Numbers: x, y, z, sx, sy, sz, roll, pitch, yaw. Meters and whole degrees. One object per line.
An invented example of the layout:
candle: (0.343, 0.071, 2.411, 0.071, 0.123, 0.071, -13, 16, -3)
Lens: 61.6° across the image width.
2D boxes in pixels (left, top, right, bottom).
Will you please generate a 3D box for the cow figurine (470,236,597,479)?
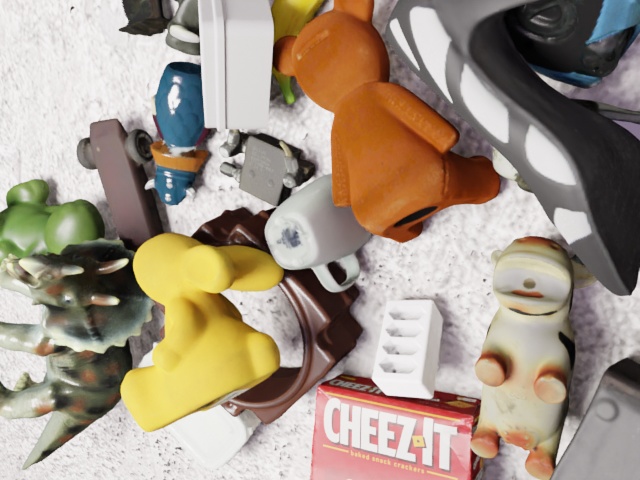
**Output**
cow figurine: (0.176, 0.084, 0.445, 0.086, 0.127, 0.194, 8, 125, 27)

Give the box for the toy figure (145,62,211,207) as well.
toy figure: (-0.149, -0.110, 0.580, 0.064, 0.058, 0.154, 30, 123, 24)

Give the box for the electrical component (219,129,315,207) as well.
electrical component: (-0.058, -0.077, 0.548, 0.102, 0.045, 0.078, 32, 118, 15)

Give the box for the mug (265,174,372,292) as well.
mug: (-0.001, -0.002, 0.507, 0.081, 0.107, 0.109, -10, 99, 32)

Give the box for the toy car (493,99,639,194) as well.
toy car: (0.232, -0.060, 0.393, 0.202, 0.056, 0.073, 14, 109, 22)

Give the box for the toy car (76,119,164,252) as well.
toy car: (-0.222, -0.044, 0.642, 0.089, 0.053, 0.202, -4, 109, 24)

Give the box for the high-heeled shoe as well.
high-heeled shoe: (0.131, -0.068, 0.378, 0.145, 0.086, 0.248, 6, 124, 54)

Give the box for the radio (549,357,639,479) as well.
radio: (0.209, 0.207, 0.406, 0.073, 0.131, 0.229, 26, 97, 36)

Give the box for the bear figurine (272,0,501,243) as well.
bear figurine: (0.048, -0.102, 0.459, 0.120, 0.132, 0.196, -33, 71, 30)

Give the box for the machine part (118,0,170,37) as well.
machine part: (-0.185, -0.284, 0.553, 0.084, 0.039, 0.138, 5, 107, 21)

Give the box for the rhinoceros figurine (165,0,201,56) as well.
rhinoceros figurine: (-0.105, -0.270, 0.499, 0.112, 0.073, 0.190, 30, 117, 4)

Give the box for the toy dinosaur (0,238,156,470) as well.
toy dinosaur: (-0.296, 0.147, 0.652, 0.192, 0.131, 0.404, 9, 124, 0)

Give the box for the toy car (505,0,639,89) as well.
toy car: (0.172, -0.188, 0.350, 0.109, 0.161, 0.103, 33, 75, 25)

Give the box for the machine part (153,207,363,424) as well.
machine part: (-0.073, 0.082, 0.586, 0.201, 0.087, 0.201, 45, 121, 7)

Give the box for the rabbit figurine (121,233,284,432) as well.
rabbit figurine: (-0.117, 0.063, 0.491, 0.162, 0.122, 0.173, -40, 67, 29)

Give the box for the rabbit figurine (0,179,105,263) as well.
rabbit figurine: (-0.345, 0.005, 0.685, 0.170, 0.121, 0.159, -5, 110, 29)
